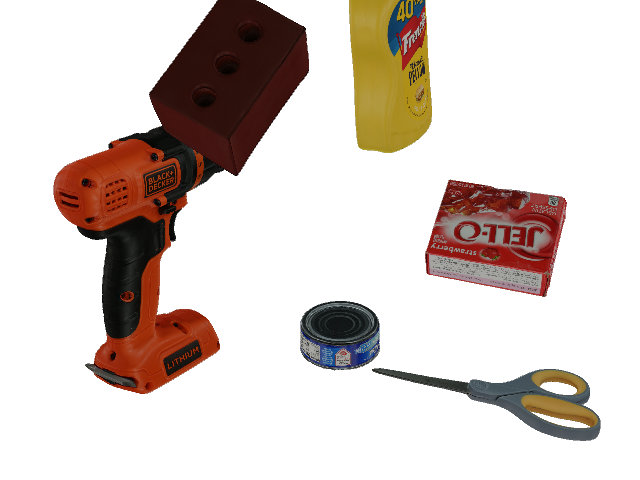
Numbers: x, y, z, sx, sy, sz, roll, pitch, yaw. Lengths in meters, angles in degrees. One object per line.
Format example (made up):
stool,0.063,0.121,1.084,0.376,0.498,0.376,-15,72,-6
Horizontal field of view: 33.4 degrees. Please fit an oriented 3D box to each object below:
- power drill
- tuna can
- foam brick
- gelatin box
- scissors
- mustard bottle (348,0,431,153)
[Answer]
power drill,-0.118,0.006,0.806,0.057,0.188,0.184,14,26,34
tuna can,0.021,0.100,1.136,0.086,0.034,0.086,-1,29,0
foam brick,-0.048,-0.087,0.586,0.053,0.078,0.051,30,-13,10
gelatin box,0.127,-0.003,0.771,0.089,0.073,0.030,10,-37,16
scissors,0.156,0.128,0.961,0.202,0.016,0.096,18,31,20
mustard bottle,0.059,-0.179,0.913,0.058,0.191,0.096,12,34,28
